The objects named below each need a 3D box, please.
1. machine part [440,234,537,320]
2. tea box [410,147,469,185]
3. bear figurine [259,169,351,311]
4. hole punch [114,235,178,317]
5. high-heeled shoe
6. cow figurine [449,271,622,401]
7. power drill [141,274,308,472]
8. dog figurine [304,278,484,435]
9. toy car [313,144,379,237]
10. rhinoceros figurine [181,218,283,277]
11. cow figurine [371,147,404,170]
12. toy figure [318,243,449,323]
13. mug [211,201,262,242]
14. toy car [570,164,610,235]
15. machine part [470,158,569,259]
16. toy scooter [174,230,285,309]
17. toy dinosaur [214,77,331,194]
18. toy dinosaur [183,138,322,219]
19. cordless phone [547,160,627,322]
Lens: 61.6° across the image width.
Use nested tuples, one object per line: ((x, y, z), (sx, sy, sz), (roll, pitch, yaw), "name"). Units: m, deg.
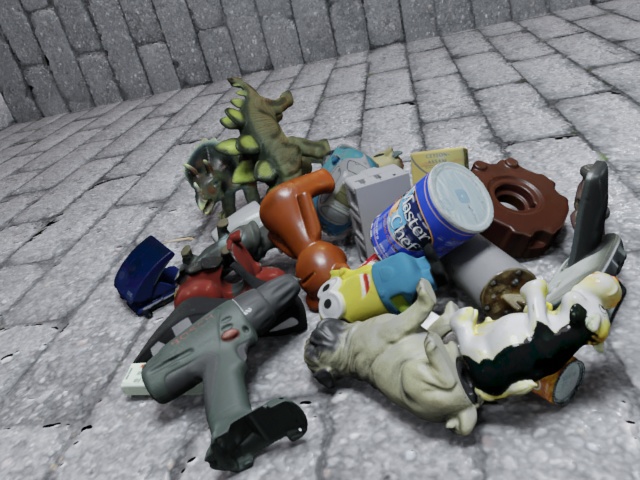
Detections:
((0.219, 0.043, 0.719), (0.079, 0.079, 0.243), (-15, 20, -2), "machine part")
((0.233, -0.138, 1.026), (0.098, 0.068, 0.169), (-4, 8, 17), "tea box")
((-0.005, -0.001, 0.833), (0.132, 0.120, 0.196), (-20, 64, -44), "bear figurine")
((-0.301, 0.061, 0.942), (0.116, 0.092, 0.142), (-33, 36, -25), "hole punch")
((-0.142, 0.141, 0.774), (0.249, 0.145, 0.086), (-42, 13, 7), "high-heeled shoe")
((0.223, 0.095, 0.535), (0.167, 0.068, 0.098), (-26, 43, 21), "cow figurine")
((-0.091, 0.148, 0.638), (0.232, 0.085, 0.207), (-29, 45, -10), "power drill")
((0.073, 0.154, 0.614), (0.191, 0.121, 0.172), (-30, 38, 24), "dog figurine")
((0.040, -0.084, 0.926), (0.161, 0.109, 0.103), (-58, 12, 0), "toy car")
((-0.144, 0.023, 0.917), (0.190, 0.112, 0.073), (-31, 51, 4), "rhinoceros figurine")
((0.096, -0.138, 1.129), (0.127, 0.085, 0.195), (8, 32, 45), "cow figurine")
((0.080, 0.073, 0.704), (0.180, 0.089, 0.082), (-23, 20, 16), "toy figure")
((-0.146, -0.011, 1.015), (0.107, 0.080, 0.110), (-30, 25, -10), "mug")
((0.402, -0.039, 0.800), (0.053, 0.089, 0.202), (4, 33, 26), "toy car")
((0.297, -0.054, 0.839), (0.179, 0.056, 0.179), (5, 48, -5), "machine part")
((-0.149, 0.054, 0.830), (0.184, 0.135, 0.075), (-15, 29, 1), "toy scooter")
((-0.088, -0.163, 1.053), (0.198, 0.105, 0.472), (-16, 62, -36), "toy dinosaur")
((-0.134, -0.166, 1.172), (0.131, 0.191, 0.405), (17, 42, 42), "toy dinosaur")
((0.319, 0.009, 0.647), (0.089, 0.184, 0.146), (16, 39, 37), "cordless phone")
